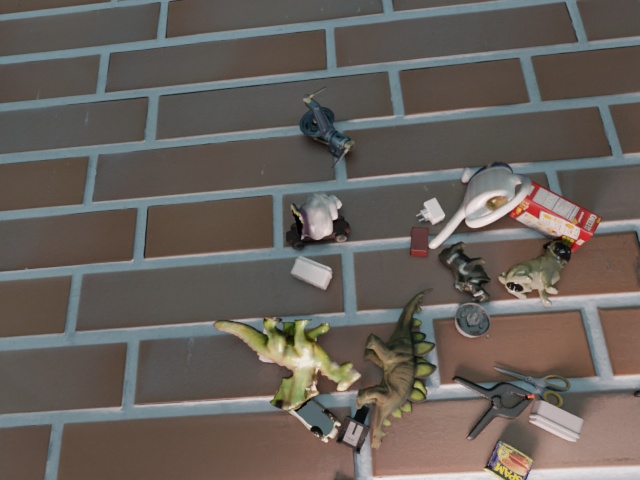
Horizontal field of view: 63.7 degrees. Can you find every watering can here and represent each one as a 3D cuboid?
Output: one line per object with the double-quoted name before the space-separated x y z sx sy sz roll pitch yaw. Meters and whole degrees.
"watering can" 0.471 -0.110 1.548 0.343 0.103 0.230 -32 23 36

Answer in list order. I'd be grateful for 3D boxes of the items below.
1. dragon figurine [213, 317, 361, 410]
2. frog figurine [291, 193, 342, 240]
"dragon figurine" -0.093 0.336 1.399 0.410 0.245 0.121 -2 -13 8
"frog figurine" 0.005 -0.079 1.562 0.160 0.138 0.121 -21 -6 -18
